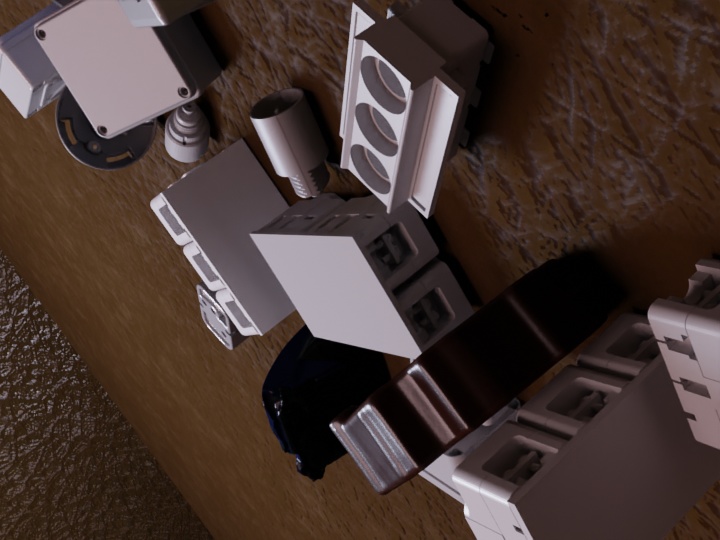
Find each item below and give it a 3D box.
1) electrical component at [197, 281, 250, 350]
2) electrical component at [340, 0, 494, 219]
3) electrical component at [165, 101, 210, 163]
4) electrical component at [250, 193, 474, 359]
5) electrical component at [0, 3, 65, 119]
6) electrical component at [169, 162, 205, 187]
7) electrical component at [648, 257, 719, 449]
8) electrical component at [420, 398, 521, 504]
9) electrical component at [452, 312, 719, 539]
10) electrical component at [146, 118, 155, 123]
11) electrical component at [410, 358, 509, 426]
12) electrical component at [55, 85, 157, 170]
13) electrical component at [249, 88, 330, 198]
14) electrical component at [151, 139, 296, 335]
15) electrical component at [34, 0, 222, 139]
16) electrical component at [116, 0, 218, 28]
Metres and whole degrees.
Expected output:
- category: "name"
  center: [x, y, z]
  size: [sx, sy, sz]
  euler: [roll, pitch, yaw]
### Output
- category: "electrical component"
  center: [-0.134, 0.035, 1.159]
  size: [0.054, 0.059, 0.095]
  euler: [44, 158, 20]
- category: "electrical component"
  center: [0.030, -0.094, 0.610]
  size: [0.078, 0.063, 0.121]
  euler: [45, 158, 17]
- category: "electrical component"
  center: [-0.155, -0.128, 0.969]
  size: [0.040, 0.040, 0.078]
  euler: [49, 158, 9]
- category: "electrical component"
  center: [0.000, 0.000, 0.826]
  size: [0.105, 0.060, 0.186]
  euler: [59, 158, -17]
- category: "electrical component"
  center: [-0.292, -0.207, 1.030]
  size: [0.056, 0.109, 0.109]
  euler: [52, 159, -7]
- category: "electrical component"
  center: [-0.150, -0.065, 1.037]
  size: [0.057, 0.058, 0.078]
  euler: [56, 158, -2]
- category: "electrical component"
  center: [0.189, 0.046, 0.524]
  size: [0.056, 0.050, 0.089]
  euler: [17, 140, 57]
- category: "electrical component"
  center: [0.073, 0.127, 0.854]
  size: [0.113, 0.078, 0.057]
  euler: [25, 143, 50]
- category: "electrical component"
  center: [0.132, 0.103, 0.593]
  size: [0.062, 0.150, 0.089]
  euler: [12, 136, 58]
- category: "electrical component"
  center: [-0.215, -0.175, 1.016]
  size: [0.040, 0.040, 0.078]
  euler: [29, 149, 46]
- category: "electrical component"
  center: [0.071, 0.075, 0.805]
  size: [0.078, 0.058, 0.057]
  euler: [29, 152, 46]
- category: "electrical component"
  center: [-0.250, -0.146, 1.058]
  size: [0.099, 0.099, 0.064]
  euler: [57, 164, -12]
- category: "electrical component"
  center: [-0.047, -0.090, 0.802]
  size: [0.043, 0.043, 0.081]
  euler: [24, 146, 51]
- category: "electrical component"
  center: [-0.105, -0.026, 0.959]
  size: [0.150, 0.089, 0.062]
  euler: [56, 159, -9]
- category: "electrical component"
  center: [-0.187, -0.177, 0.869]
  size: [0.109, 0.056, 0.108]
  euler: [-18, 113, 29]
- category: "electrical component"
  center: [-0.126, -0.198, 0.719]
  size: [0.062, 0.096, 0.061]
  euler: [17, 140, 57]
